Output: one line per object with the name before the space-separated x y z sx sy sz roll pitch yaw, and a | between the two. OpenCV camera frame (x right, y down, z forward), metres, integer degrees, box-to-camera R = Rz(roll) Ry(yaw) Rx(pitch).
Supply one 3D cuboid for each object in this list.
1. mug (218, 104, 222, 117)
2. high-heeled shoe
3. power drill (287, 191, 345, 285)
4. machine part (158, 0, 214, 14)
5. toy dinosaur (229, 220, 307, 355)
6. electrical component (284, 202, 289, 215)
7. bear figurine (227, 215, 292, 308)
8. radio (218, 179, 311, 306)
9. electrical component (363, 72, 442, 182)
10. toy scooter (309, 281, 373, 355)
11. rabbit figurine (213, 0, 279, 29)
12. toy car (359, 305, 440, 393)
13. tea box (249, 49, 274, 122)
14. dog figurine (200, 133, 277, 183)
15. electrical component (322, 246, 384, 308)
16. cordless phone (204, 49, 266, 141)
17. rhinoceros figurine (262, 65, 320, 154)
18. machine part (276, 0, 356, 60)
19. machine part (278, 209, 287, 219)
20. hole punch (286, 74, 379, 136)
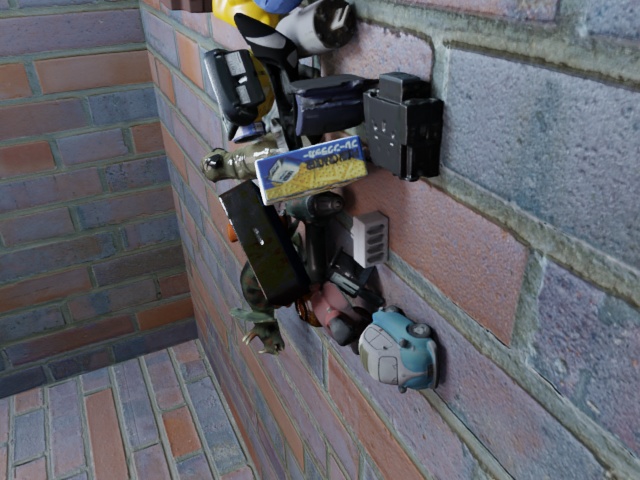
mug | -0.171 -0.317 1.250 0.110 0.107 0.080 31 133 55
high-heeled shoe | -0.077 -0.248 0.900 0.086 0.248 0.145 20 81 51
power drill | -0.002 -0.003 1.077 0.232 0.086 0.207 27 132 64
machine part | -0.241 -0.547 1.142 0.202 0.201 0.087 -128 34 -46
toy dinosaur | -0.129 0.099 1.304 0.131 0.192 0.404 49 148 44
electrical component | -0.073 -0.093 1.238 0.102 0.045 0.078 -149 49 -60
bear figurine | -0.111 0.047 1.158 0.120 0.132 0.195 -41 -56 -74
radio | -0.097 0.009 1.011 0.229 0.073 0.131 64 -174 16
electrical component | 0.110 -0.157 0.731 0.115 0.058 0.134 37 138 55
toy scooter | 0.038 0.136 0.977 0.135 0.075 0.183 51 -173 27
rabbit figurine | -0.116 -0.482 1.010 0.163 0.122 0.173 47 126 46
toy car | 0.116 0.178 0.872 0.162 0.103 0.109 38 137 54
tea box | -0.110 -0.320 1.112 0.068 0.098 0.169 69 156 13
dog figurine | -0.162 -0.179 1.205 0.172 0.190 0.121 -32 74 66
electrical component | 0.069 0.071 0.981 0.119 0.048 0.074 29 151 5
cordless phone | -0.181 -0.283 1.072 0.146 0.089 0.184 70 161 3
rhinoceros figurine | -0.053 -0.238 1.007 0.073 0.112 0.190 22 116 61
machine part | -0.012 -0.342 0.883 0.243 0.079 0.079 26 127 62
machine part | -0.112 -0.027 1.358 0.139 0.039 0.084 135 150 -73
hole punch | 0.014 -0.208 0.842 0.116 0.142 0.092 -123 26 -69
